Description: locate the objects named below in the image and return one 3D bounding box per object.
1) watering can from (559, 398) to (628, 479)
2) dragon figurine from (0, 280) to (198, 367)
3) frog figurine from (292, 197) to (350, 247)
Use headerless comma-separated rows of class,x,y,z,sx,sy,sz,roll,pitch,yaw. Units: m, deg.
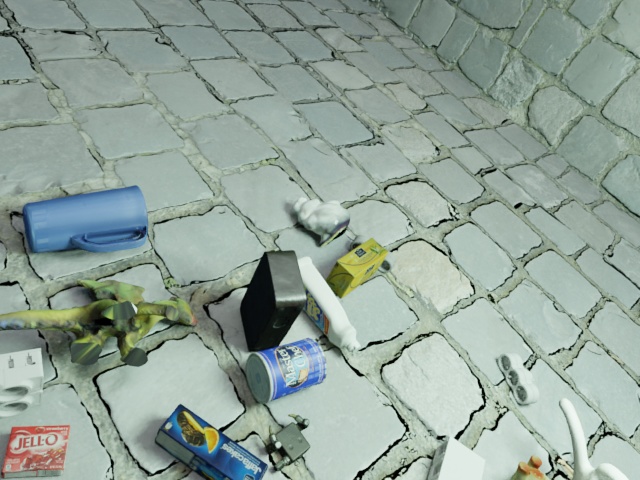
watering can,0.587,0.535,1.095,0.104,0.219,0.355,-9,50,-15
dragon figurine,-0.425,0.136,1.006,0.408,0.122,0.245,14,6,-31
frog figurine,0.005,-0.075,1.483,0.139,0.120,0.160,-36,81,-27
